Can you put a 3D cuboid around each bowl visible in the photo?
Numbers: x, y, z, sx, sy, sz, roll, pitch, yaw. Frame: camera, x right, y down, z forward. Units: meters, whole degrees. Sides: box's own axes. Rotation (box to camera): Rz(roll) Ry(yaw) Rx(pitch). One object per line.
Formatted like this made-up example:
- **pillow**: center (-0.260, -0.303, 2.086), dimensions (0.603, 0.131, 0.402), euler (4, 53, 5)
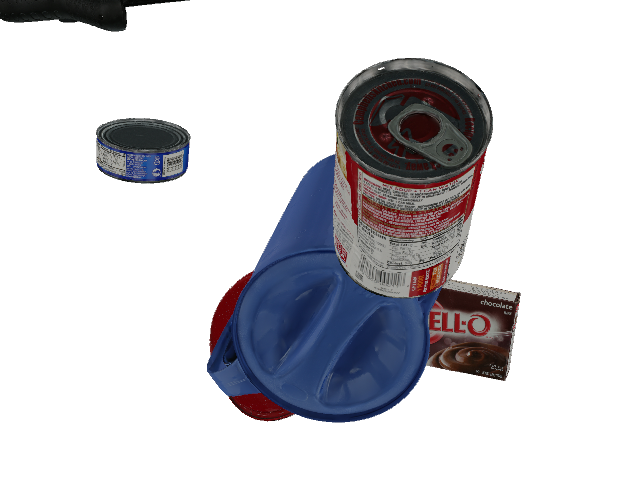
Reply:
- **bowl**: center (-0.052, 0.084, 0.998), dimensions (0.162, 0.162, 0.055), euler (0, -21, 42)

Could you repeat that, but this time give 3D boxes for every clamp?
- **clamp**: center (-0.178, -0.188, 0.813), dimensions (0.172, 0.039, 0.120), euler (13, 24, 30)

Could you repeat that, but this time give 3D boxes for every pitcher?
- **pitcher**: center (0.009, 0.024, 0.815), dimensions (0.149, 0.145, 0.242), euler (12, 24, 1)

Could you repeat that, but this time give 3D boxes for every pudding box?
- **pudding box**: center (0.147, 0.090, 1.117), dimensions (0.113, 0.090, 0.039), euler (9, 21, 13)

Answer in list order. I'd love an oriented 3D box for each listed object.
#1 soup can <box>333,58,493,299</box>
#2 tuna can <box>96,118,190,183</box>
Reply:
- **soup can**: center (0.040, -0.025, 0.498), dimensions (0.068, 0.068, 0.102), euler (0, -33, 0)
- **tuna can**: center (-0.164, -0.083, 0.986), dimensions (0.086, 0.034, 0.086), euler (5, 25, -3)
